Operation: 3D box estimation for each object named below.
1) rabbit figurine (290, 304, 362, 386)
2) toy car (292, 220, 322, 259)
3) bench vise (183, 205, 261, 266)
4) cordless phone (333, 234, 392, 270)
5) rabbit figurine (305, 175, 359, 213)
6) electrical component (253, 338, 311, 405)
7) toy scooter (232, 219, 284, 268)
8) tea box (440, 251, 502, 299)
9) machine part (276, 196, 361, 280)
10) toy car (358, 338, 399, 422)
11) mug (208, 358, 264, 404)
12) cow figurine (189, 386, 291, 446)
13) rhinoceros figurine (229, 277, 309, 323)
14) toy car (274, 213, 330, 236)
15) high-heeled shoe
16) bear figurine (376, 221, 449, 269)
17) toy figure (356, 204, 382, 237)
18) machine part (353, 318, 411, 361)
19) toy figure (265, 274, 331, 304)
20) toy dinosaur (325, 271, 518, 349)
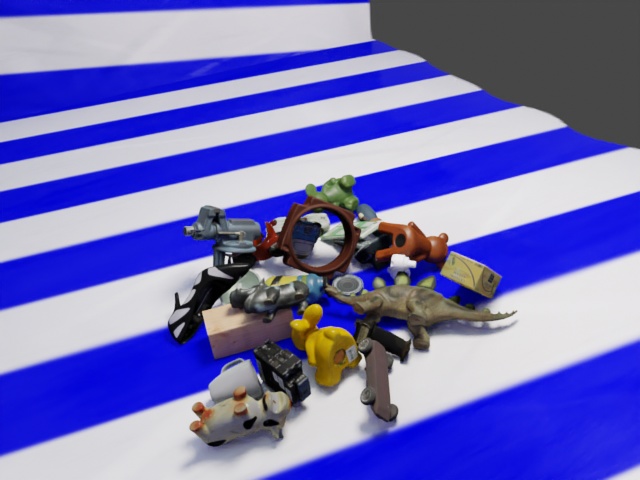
[{"bbox_3d":[-0.012,0.234,1.236,0.122,0.162,0.173,-41,30,-23],"label":"rabbit figurine"},{"bbox_3d":[-0.055,0.004,1.563,0.109,0.161,0.103,10,75,-17],"label":"toy car"},{"bbox_3d":[-0.263,0.031,1.442,0.129,0.240,0.223,12,11,41],"label":"bench vise"},{"bbox_3d":[0.140,0.006,1.576,0.146,0.088,0.184,-29,29,-29],"label":"cordless phone"},{"bbox_3d":[0.018,-0.144,1.741,0.170,0.121,0.159,-24,28,-39],"label":"rabbit figurine"},{"bbox_3d":[-0.078,0.293,1.169,0.058,0.114,0.134,-36,46,-29],"label":"electrical component"},{"bbox_3d":[-0.174,0.005,1.562,0.184,0.075,0.135,-17,48,21],"label":"toy scooter"},{"bbox_3d":[0.384,0.090,1.357,0.098,0.169,0.068,26,91,36],"label":"tea box"},{"bbox_3d":[-0.003,-0.004,1.460,0.201,0.201,0.087,22,-2,-15],"label":"machine part"},{"bbox_3d":[0.121,0.302,1.163,0.053,0.089,0.202,-33,30,25],"label":"toy car"},{"bbox_3d":[-0.192,0.313,1.185,0.107,0.080,0.110,-24,45,-11],"label":"mug"},{"bbox_3d":[-0.151,0.363,1.095,0.195,0.127,0.086,-21,36,2],"label":"cow figurine"},{"bbox_3d":[-0.119,0.133,1.273,0.190,0.073,0.112,-7,37,-4],"label":"rhinoceros figurine"},{"bbox_3d":[-0.069,-0.042,1.674,0.202,0.056,0.074,-7,36,-4],"label":"toy car"},{"bbox_3d":[-0.275,0.157,1.349,0.249,0.086,0.145,-25,59,10],"label":"high-heeled shoe"},{"bbox_3d":[0.264,0.017,1.485,0.132,0.120,0.195,-3,-10,44],"label":"bear figurine"},{"bbox_3d":[0.166,-0.055,1.668,0.064,0.057,0.155,-21,44,-12],"label":"toy figure"},{"bbox_3d":[0.144,0.238,1.263,0.139,0.084,0.039,17,18,14],"label":"machine part"},{"bbox_3d":[-0.061,0.131,1.420,0.180,0.082,0.089,-9,17,5],"label":"toy figure"},{"bbox_3d":[0.242,0.163,1.326,0.472,0.104,0.198,13,35,12],"label":"toy dinosaur"}]
